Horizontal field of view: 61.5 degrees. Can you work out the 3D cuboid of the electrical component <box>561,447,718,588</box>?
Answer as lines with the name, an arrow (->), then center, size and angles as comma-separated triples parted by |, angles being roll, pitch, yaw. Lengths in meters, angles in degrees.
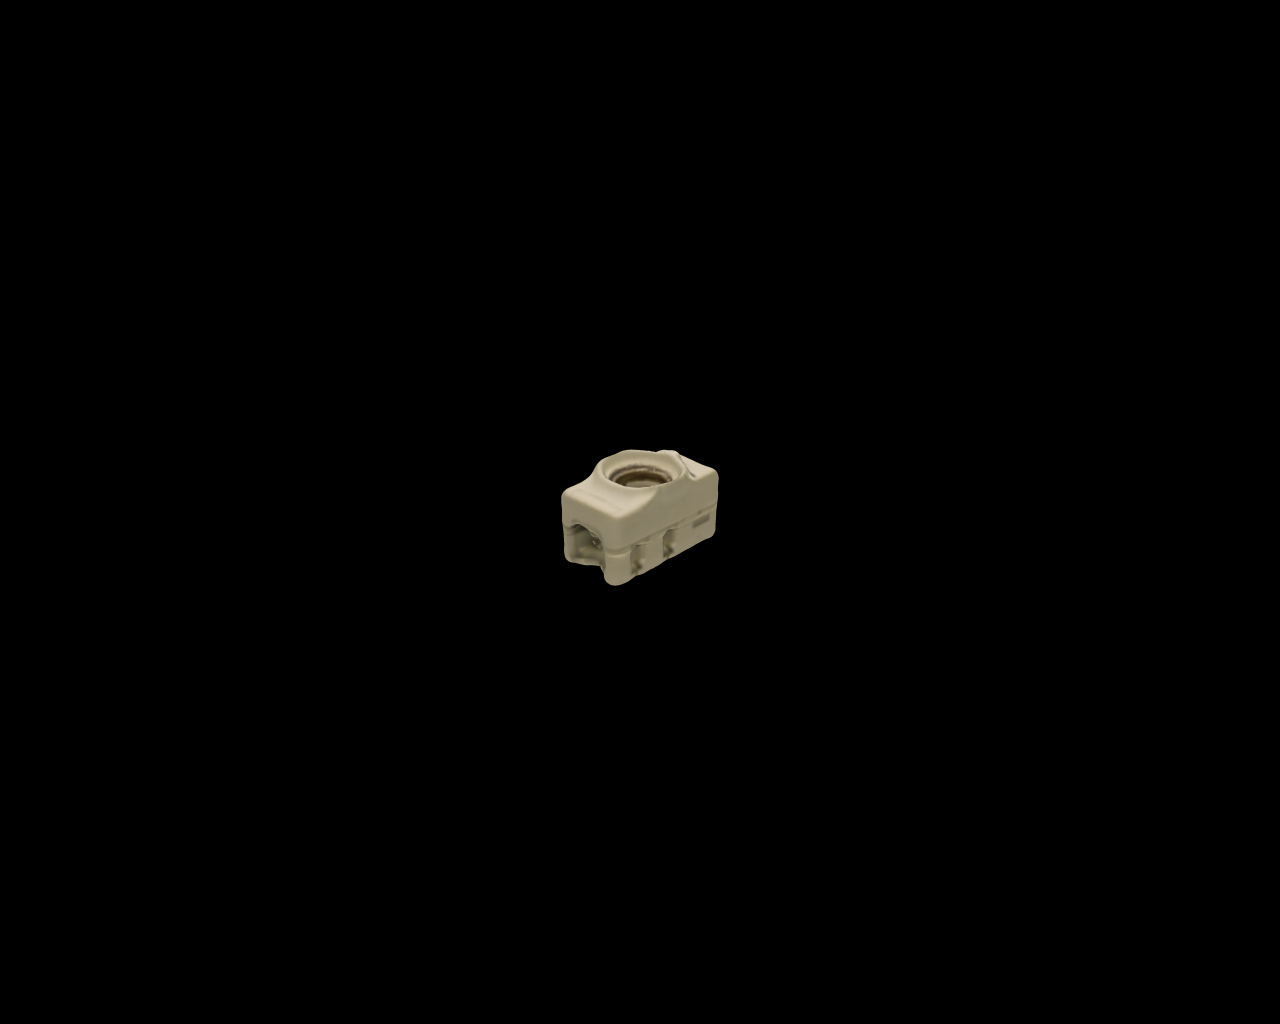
electrical component -> 0.001, -0.003, 0.650 | 0.090, 0.055, 0.050 | -25, 37, -38
